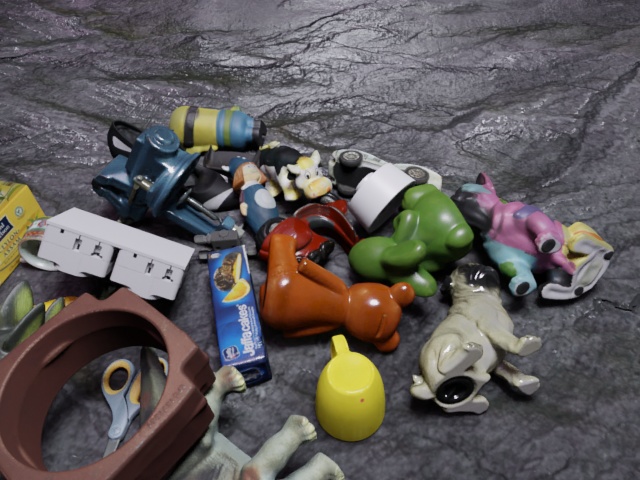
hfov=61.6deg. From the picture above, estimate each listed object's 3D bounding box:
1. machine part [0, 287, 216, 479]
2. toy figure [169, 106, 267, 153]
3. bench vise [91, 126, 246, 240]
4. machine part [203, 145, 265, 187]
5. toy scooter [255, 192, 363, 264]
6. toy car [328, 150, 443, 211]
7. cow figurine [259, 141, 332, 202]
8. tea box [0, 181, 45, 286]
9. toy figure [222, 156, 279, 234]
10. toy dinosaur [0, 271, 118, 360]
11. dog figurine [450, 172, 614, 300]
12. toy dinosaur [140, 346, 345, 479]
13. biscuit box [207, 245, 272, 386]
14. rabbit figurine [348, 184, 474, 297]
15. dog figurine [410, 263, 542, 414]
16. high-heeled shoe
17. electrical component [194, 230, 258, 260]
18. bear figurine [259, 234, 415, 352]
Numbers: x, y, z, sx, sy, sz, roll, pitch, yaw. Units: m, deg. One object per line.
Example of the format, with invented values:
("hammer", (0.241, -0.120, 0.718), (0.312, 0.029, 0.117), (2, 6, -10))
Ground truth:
("machine part", (-0.226, 0.164, 0.556), (0.201, 0.087, 0.201), (29, 58, 29))
("toy figure", (-0.197, -0.214, 1.028), (0.180, 0.089, 0.082), (3, 39, 8))
("bench vise", (-0.235, -0.059, 0.854), (0.240, 0.223, 0.129), (34, 32, -10))
("machine part", (-0.150, -0.136, 0.990), (0.139, 0.039, 0.084), (12, 54, 11))
("toy scooter", (-0.002, -0.003, 0.838), (0.135, 0.075, 0.184), (36, 54, 28))
("toy car", (0.108, -0.103, 0.920), (0.202, 0.073, 0.056), (18, 42, 18))
("cow figurine", (-0.042, -0.117, 0.888), (0.068, 0.098, 0.167), (-28, 23, -28))
("tea box", (-0.516, -0.002, 0.843), (0.068, 0.098, 0.170), (11, 51, 13))
("toy figure", (-0.111, -0.079, 0.896), (0.058, 0.064, 0.154), (-29, 72, 17))
("toy dinosaur", (-0.378, 0.155, 0.627), (0.105, 0.198, 0.471), (20, 18, 6))
("dog figurine", (0.299, -0.017, 0.813), (0.191, 0.108, 0.219), (6, 31, -22))
("toy dinosaur", (-0.117, 0.253, 0.586), (0.405, 0.131, 0.192), (23, 51, 30))
("biscuit box", (-0.115, 0.102, 0.752), (0.059, 0.062, 0.203), (-12, 48, -8))
("rabbit figurine", (0.129, 0.020, 0.777), (0.170, 0.121, 0.159), (-25, 27, 2))
("dog figurine", (0.181, 0.118, 0.716), (0.172, 0.121, 0.191), (-7, 34, -9))
("high-heeled shoe", (-0.235, -0.131, 0.914), (0.249, 0.145, 0.086), (8, 49, 8))
("electrical component", (-0.145, 0.010, 0.837), (0.094, 0.063, 0.021), (-3, 47, -2))
("bear figurine", (0.019, 0.075, 0.738), (0.196, 0.120, 0.132), (6, 25, -10))
